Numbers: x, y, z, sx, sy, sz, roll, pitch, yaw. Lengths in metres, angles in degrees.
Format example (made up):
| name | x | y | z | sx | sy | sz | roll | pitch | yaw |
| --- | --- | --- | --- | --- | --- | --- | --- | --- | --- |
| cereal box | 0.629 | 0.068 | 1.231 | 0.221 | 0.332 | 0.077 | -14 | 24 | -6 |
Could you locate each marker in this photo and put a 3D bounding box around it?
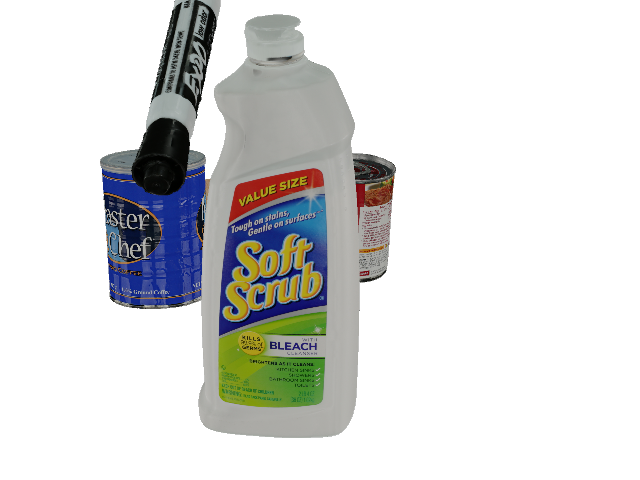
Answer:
| name | x | y | z | sx | sy | sz | roll | pitch | yaw |
| --- | --- | --- | --- | --- | --- | --- | --- | --- | --- |
| marker | -0.053 | -0.060 | 0.403 | 0.020 | 0.020 | 0.121 | 0 | 43 | 3 |

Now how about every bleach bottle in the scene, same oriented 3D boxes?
| name | x | y | z | sx | sy | sz | roll | pitch | yaw |
| --- | --- | --- | --- | --- | --- | --- | --- | --- | --- |
| bleach bottle | -0.029 | -0.004 | 0.620 | 0.102 | 0.251 | 0.068 | 2 | 28 | 9 |

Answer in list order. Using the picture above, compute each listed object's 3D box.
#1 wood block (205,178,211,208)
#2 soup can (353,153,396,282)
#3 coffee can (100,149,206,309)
| name | x | y | z | sx | sy | sz | roll | pitch | yaw |
| --- | --- | --- | --- | --- | --- | --- | --- | --- | --- |
| wood block | -0.091 | 0.000 | 1.338 | 0.090 | 0.090 | 0.206 | -7 | 29 | -14 |
| soup can | 0.032 | -0.021 | 0.978 | 0.068 | 0.102 | 0.068 | 2 | 25 | -1 |
| coffee can | -0.163 | -0.014 | 1.062 | 0.103 | 0.140 | 0.103 | -1 | 15 | 0 |
